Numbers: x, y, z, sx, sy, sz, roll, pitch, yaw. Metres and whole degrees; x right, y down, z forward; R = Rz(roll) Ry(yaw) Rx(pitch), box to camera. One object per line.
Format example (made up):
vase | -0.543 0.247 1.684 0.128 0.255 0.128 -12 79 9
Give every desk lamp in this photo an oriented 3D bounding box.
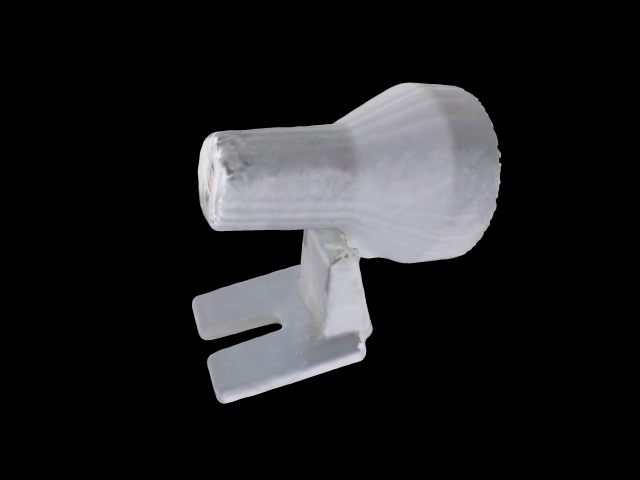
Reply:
desk lamp | 0.004 0.001 0.400 0.203 0.214 0.117 -17 51 -14
